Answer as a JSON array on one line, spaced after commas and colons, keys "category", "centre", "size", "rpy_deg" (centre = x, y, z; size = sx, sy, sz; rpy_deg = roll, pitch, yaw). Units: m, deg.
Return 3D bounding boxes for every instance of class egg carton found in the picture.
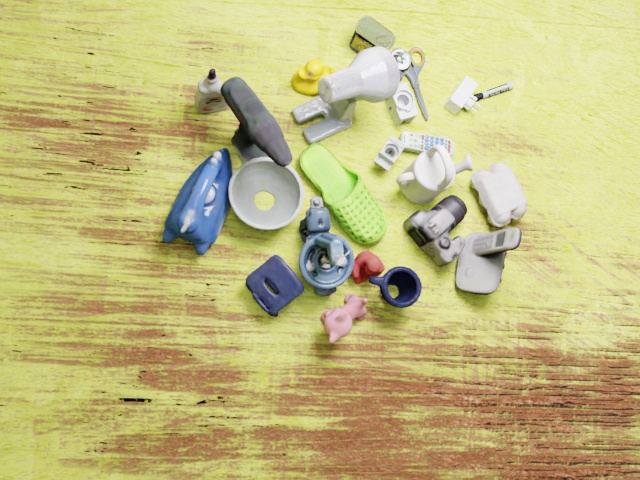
[{"category": "egg carton", "centre": [0.434, -0.111, 1.390], "size": [0.107, 0.069, 0.150], "rpy_deg": [-24, 84, -14]}]

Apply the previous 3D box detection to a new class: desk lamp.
[{"category": "desk lamp", "centre": [0.058, -0.326, 1.290], "size": [0.203, 0.213, 0.118], "rpy_deg": [-28, 85, -14]}]

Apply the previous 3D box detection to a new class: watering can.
[{"category": "watering can", "centre": [0.262, -0.158, 1.304], "size": [0.173, 0.194, 0.101], "rpy_deg": [-35, 86, -15]}]

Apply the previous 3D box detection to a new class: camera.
[{"category": "camera", "centre": [0.292, -0.033, 1.332], "size": [0.137, 0.100, 0.143], "rpy_deg": [-40, 88, -15]}]

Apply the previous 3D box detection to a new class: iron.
[{"category": "iron", "centre": [-0.248, -0.106, 1.227], "size": [0.119, 0.141, 0.258], "rpy_deg": [20, 76, -6]}]

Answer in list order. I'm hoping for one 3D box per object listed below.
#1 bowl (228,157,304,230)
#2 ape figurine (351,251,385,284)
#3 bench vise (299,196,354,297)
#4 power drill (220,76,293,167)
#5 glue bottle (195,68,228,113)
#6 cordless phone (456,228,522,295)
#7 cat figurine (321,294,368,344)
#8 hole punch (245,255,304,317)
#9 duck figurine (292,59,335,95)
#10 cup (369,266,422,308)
[{"category": "bowl", "centre": [-0.121, -0.096, 1.283], "size": [0.167, 0.074, 0.167], "rpy_deg": [2, 78, -10]}, {"category": "ape figurine", "centre": [0.110, 0.059, 1.285], "size": [0.078, 0.092, 0.076], "rpy_deg": [11, 77, -8]}, {"category": "bench vise", "centre": [0.001, 0.009, 1.209], "size": [0.121, 0.219, 0.207], "rpy_deg": [-26, 84, -14]}, {"category": "power drill", "centre": [-0.137, -0.229, 1.238], "size": [0.076, 0.208, 0.229], "rpy_deg": [-32, 86, -14]}, {"category": "glue bottle", "centre": [-0.238, -0.332, 1.258], "size": [0.078, 0.173, 0.037], "rpy_deg": [-17, 82, -13]}, {"category": "cordless phone", "centre": [0.385, 0.045, 1.290], "size": [0.094, 0.185, 0.148], "rpy_deg": [13, 77, -7]}, {"category": "cat figurine", "centre": [0.053, 0.167, 1.239], "size": [0.128, 0.117, 0.067], "rpy_deg": [-37, 87, -15]}, {"category": "hole punch", "centre": [-0.099, 0.101, 1.239], "size": [0.101, 0.091, 0.108], "rpy_deg": [-39, 87, -15]}, {"category": "duck figurine", "centre": [-0.011, -0.396, 1.358], "size": [0.105, 0.086, 0.077], "rpy_deg": [-13, 81, -13]}, {"category": "cup", "centre": [0.158, 0.107, 1.282], "size": [0.118, 0.095, 0.092], "rpy_deg": [13, 77, -7]}]
